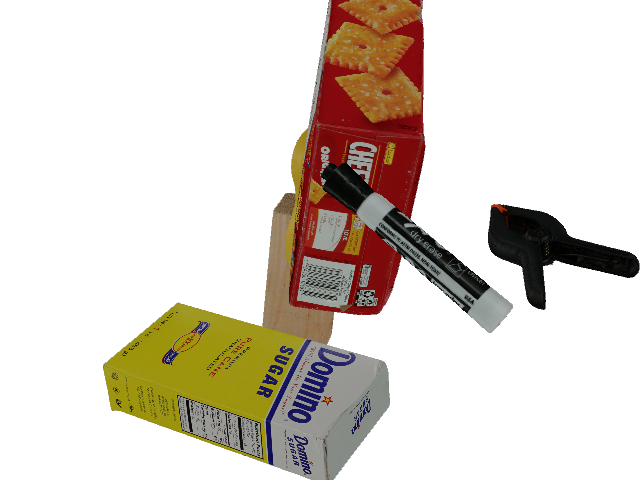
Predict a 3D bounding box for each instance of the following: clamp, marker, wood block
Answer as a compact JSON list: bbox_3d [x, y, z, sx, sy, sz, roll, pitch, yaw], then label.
[{"bbox_3d":[0.231,0.007,1.062,0.120,0.039,0.171,-8,32,-14],"label":"clamp"},{"bbox_3d":[0.047,0.001,0.551,0.121,0.020,0.020,41,11,12],"label":"marker"},{"bbox_3d":[-0.024,0.049,1.486,0.090,0.206,0.090,10,22,7],"label":"wood block"}]

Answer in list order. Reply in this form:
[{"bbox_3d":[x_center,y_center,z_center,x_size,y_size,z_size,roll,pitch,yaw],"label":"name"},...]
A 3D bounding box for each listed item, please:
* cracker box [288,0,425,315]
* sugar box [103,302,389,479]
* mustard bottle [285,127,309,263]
[{"bbox_3d":[0.029,-0.081,0.730,0.072,0.213,0.164,8,-45,-1],"label":"cracker box"},{"bbox_3d":[-0.050,0.099,0.730,0.176,0.048,0.093,10,32,27],"label":"sugar box"},{"bbox_3d":[0.016,-0.066,1.101,0.096,0.192,0.058,-5,21,-24],"label":"mustard bottle"}]
